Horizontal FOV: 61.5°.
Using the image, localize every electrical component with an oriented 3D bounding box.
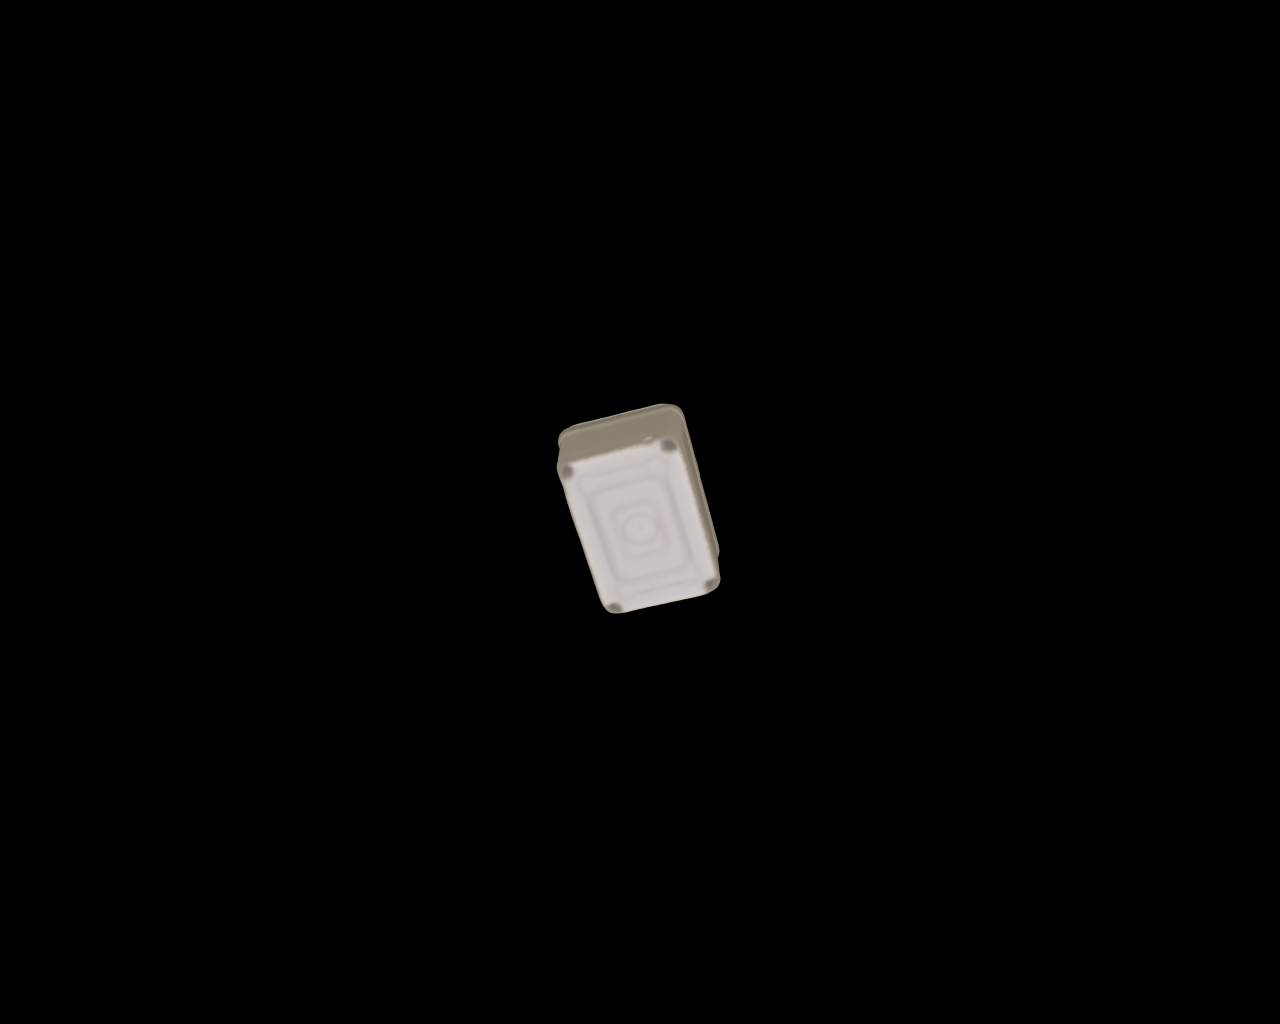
[{"bbox_3d":[0.001,-0.003,0.650,0.078,0.113,0.057,-13,28,7],"label":"electrical component"}]
